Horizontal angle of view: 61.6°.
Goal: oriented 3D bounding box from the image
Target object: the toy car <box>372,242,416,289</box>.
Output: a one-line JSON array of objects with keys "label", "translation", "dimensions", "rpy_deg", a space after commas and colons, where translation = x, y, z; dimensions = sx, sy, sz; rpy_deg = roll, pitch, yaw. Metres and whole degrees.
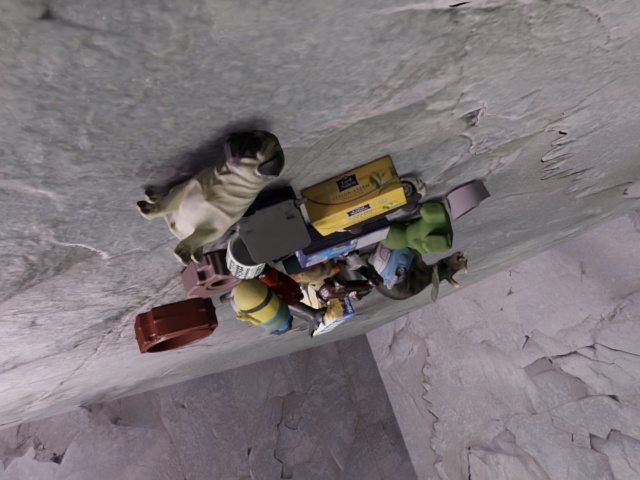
[{"label": "toy car", "translation": [0.192, 0.045, 1.432], "dimensions": [0.103, 0.161, 0.109], "rpy_deg": [25, 156, 4]}]

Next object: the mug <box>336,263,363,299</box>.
[{"label": "mug", "translation": [0.088, 0.118, 1.565], "dimensions": [0.081, 0.107, 0.109], "rpy_deg": [-23, 162, 17]}]

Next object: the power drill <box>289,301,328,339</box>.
[{"label": "power drill", "translation": [-0.092, 0.188, 1.488], "dimensions": [0.086, 0.207, 0.232], "rpy_deg": [-56, 178, -35]}]

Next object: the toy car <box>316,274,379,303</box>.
[{"label": "toy car", "translation": [0.078, 0.131, 1.405], "dimensions": [0.202, 0.053, 0.089], "rpy_deg": [6, 138, -47]}]

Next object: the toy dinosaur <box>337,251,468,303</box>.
[{"label": "toy dinosaur", "translation": [0.238, 0.106, 1.550], "dimensions": [0.405, 0.192, 0.131], "rpy_deg": [-12, 160, -28]}]

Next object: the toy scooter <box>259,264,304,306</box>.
[{"label": "toy scooter", "translation": [-0.104, 0.120, 1.300], "dimensions": [0.075, 0.135, 0.183], "rpy_deg": [-60, 178, -25]}]

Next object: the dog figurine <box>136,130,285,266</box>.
[{"label": "dog figurine", "translation": [-0.129, -0.068, 0.730], "dimensions": [0.190, 0.121, 0.172], "rpy_deg": [-37, -161, -1]}]

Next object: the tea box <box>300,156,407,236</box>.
[{"label": "tea box", "translation": [0.062, -0.075, 0.955], "dimensions": [0.170, 0.068, 0.098], "rpy_deg": [-21, 164, 10]}]

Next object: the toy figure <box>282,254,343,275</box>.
[{"label": "toy figure", "translation": [-0.012, 0.033, 1.255], "dimensions": [0.154, 0.058, 0.064], "rpy_deg": [-22, 171, -8]}]

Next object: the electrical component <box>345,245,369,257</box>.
[{"label": "electrical component", "translation": [0.100, 0.008, 1.322], "dimensions": [0.078, 0.045, 0.102], "rpy_deg": [-10, 162, -27]}]

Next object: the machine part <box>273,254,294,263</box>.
[{"label": "machine part", "translation": [-0.091, 0.022, 1.160], "dimensions": [0.084, 0.039, 0.138], "rpy_deg": [-19, 167, 19]}]

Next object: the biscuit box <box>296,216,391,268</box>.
[{"label": "biscuit box", "translation": [0.044, -0.008, 1.130], "dimensions": [0.203, 0.063, 0.059], "rpy_deg": [-19, 153, -14]}]

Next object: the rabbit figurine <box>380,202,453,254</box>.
[{"label": "rabbit figurine", "translation": [0.232, -0.023, 1.313], "dimensions": [0.170, 0.121, 0.159], "rpy_deg": [-6, 177, 21]}]

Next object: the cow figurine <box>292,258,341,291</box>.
[{"label": "cow figurine", "translation": [-0.013, 0.081, 1.377], "dimensions": [0.127, 0.085, 0.194], "rpy_deg": [-25, 165, -2]}]

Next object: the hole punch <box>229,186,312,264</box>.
[{"label": "hole punch", "translation": [-0.083, -0.039, 0.909], "dimensions": [0.142, 0.092, 0.115], "rpy_deg": [-17, 134, 2]}]

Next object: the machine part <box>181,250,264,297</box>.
[{"label": "machine part", "translation": [-0.208, 0.072, 1.153], "dimensions": [0.179, 0.056, 0.179], "rpy_deg": [-18, 166, -5]}]

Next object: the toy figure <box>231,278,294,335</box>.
[{"label": "toy figure", "translation": [-0.121, 0.145, 1.187], "dimensions": [0.089, 0.082, 0.180], "rpy_deg": [-38, 131, 11]}]

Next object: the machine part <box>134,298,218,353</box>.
[{"label": "machine part", "translation": [-0.382, 0.231, 1.427], "dimensions": [0.201, 0.087, 0.201], "rpy_deg": [-13, 163, -27]}]

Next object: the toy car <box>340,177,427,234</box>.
[{"label": "toy car", "translation": [0.115, -0.070, 1.064], "dimensions": [0.202, 0.056, 0.073], "rpy_deg": [-23, 157, 8]}]
